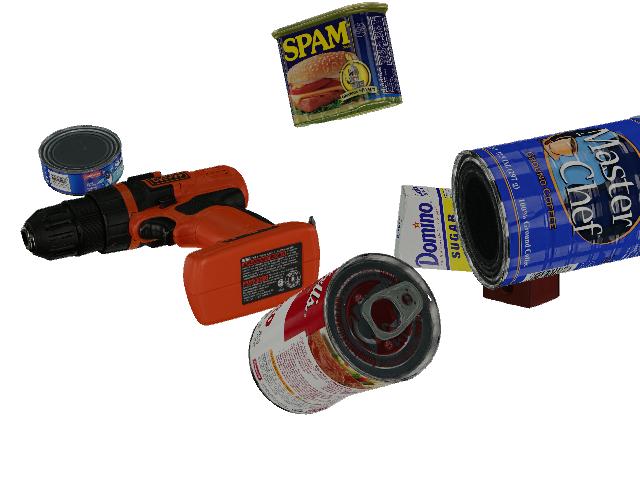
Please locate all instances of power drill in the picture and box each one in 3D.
[{"bbox_3d":[-0.104,-0.002,0.778,0.184,0.057,0.188,-17,29,-30],"label":"power drill"}]

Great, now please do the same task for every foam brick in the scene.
[{"bbox_3d":[0.183,0.016,0.967,0.053,0.078,0.051,12,21,41],"label":"foam brick"}]

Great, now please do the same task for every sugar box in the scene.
[{"bbox_3d":[0.179,-0.011,1.256,0.176,0.093,0.048,2,22,-3],"label":"sugar box"}]

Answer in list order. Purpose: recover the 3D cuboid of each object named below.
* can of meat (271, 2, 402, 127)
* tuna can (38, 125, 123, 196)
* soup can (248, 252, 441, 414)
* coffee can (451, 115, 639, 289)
[{"bbox_3d":[0.015,-0.147,0.905,0.102,0.084,0.057,-10,2,36],"label":"can of meat"},{"bbox_3d":[-0.252,-0.084,1.126,0.086,0.034,0.086,0,40,0],"label":"tuna can"},{"bbox_3d":[0.010,0.054,0.582,0.068,0.068,0.102,0,-18,-28],"label":"soup can"},{"bbox_3d":[0.179,-0.028,0.776,0.140,0.103,0.103,-12,2,-10],"label":"coffee can"}]
